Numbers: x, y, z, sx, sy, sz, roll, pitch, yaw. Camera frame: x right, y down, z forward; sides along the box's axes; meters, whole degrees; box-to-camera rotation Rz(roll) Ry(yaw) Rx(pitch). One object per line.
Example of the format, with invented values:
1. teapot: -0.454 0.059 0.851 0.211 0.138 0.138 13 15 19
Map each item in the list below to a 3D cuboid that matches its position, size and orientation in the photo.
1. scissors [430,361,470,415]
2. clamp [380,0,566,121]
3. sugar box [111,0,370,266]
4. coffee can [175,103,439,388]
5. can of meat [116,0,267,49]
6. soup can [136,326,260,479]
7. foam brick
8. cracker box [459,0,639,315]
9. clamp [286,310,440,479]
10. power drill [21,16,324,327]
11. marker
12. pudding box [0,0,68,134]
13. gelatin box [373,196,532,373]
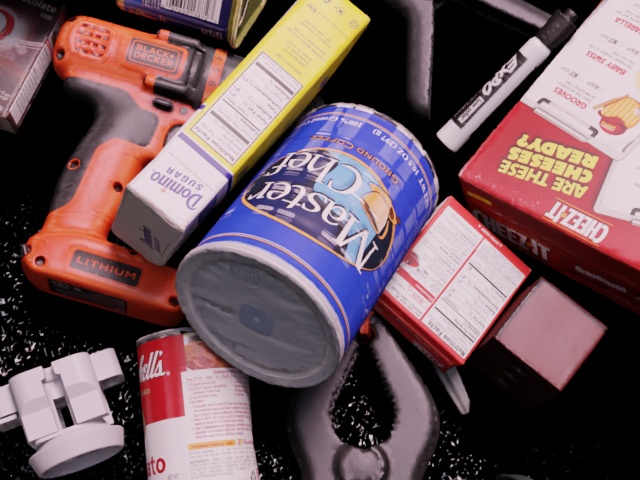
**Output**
1. scissors: 0.067 0.009 0.711 0.096 0.016 0.202 -36 80 -15
2. clamp: 0.077 -0.169 0.756 0.120 0.039 0.171 -35 73 -9
3. sugar box: -0.048 -0.067 0.629 0.048 0.093 0.176 38 69 -4
4. coffee can: -0.004 0.001 0.621 0.103 0.103 0.140 32 50 4
5. can of meat: -0.080 -0.180 0.716 0.084 0.057 0.102 17 37 2
6. soup can: -0.072 0.108 0.639 0.068 0.068 0.102 -5 74 -8
7. foam brick: 0.134 0.066 0.669 0.053 0.078 0.051 39 74 8
8. cracker box: 0.220 -0.067 0.697 0.164 0.072 0.213 31 72 29
9. clamp: 0.035 0.147 0.652 0.164 0.036 0.210 8 70 4
10. power drill: -0.100 -0.043 0.690 0.184 0.057 0.187 15 70 -4
11. marker: 0.127 -0.108 0.720 0.020 0.020 0.121 46 105 8
12. pudding box: -0.236 -0.131 0.710 0.113 0.039 0.090 22 72 1
13. gelatin box: 0.081 0.029 0.683 0.073 0.030 0.089 42 64 -2
